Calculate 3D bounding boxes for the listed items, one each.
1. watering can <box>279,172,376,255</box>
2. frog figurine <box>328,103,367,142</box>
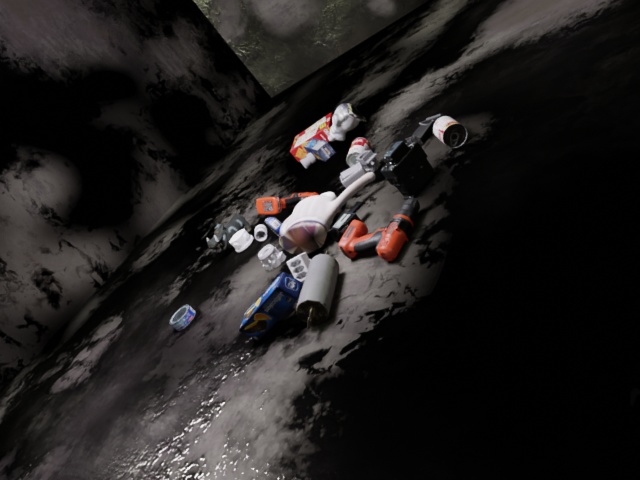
[{"bbox_3d":[0.005,-0.076,1.510,0.344,0.103,0.230,-27,27,30],"label":"watering can"},{"bbox_3d":[0.090,-0.473,2.099,0.157,0.124,0.138,-40,-13,26],"label":"frog figurine"}]
